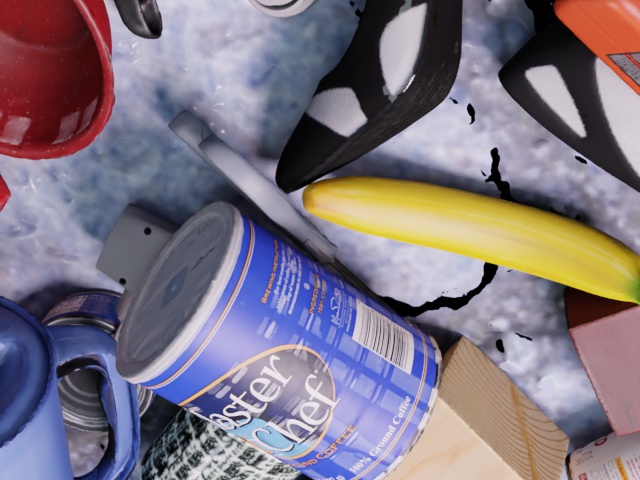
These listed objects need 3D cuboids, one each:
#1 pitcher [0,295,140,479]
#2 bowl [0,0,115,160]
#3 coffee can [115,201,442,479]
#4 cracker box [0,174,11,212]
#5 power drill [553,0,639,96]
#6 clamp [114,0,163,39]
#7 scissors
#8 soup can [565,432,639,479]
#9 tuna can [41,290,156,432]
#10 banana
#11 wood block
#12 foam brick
[{"bbox_3d":[-0.193,0.152,0.625,0.149,0.145,0.243,12,134,13],"label":"pitcher"},{"bbox_3d":[-0.168,-0.119,0.549,0.162,0.055,0.162,15,139,13],"label":"bowl"},{"bbox_3d":[-0.021,0.058,0.563,0.140,0.103,0.103,33,116,-23],"label":"coffee can"},{"bbox_3d":[-0.283,0.020,0.558,0.164,0.213,0.072,-35,94,21],"label":"cracker box"},{"bbox_3d":[0.185,-0.151,0.454,0.184,0.057,0.187,38,86,-16],"label":"power drill"},{"bbox_3d":[-0.113,-0.186,0.538,0.171,0.039,0.120,35,110,-4],"label":"clamp"},{"bbox_3d":[-0.004,0.001,0.584,0.201,0.096,0.016,42,89,-8],"label":"scissors"},{"bbox_3d":[0.204,0.134,0.620,0.102,0.068,0.068,-31,106,21],"label":"soup can"},{"bbox_3d":[-0.139,0.076,0.664,0.086,0.033,0.086,3,115,7],"label":"tuna can"},{"bbox_3d":[0.090,-0.005,0.574,0.198,0.069,0.037,15,96,7],"label":"banana"},{"bbox_3d":[0.040,0.168,0.639,0.090,0.090,0.206,44,113,3],"label":"wood block"},{"bbox_3d":[0.175,0.061,0.600,0.053,0.051,0.078,-20,110,18],"label":"foam brick"}]
